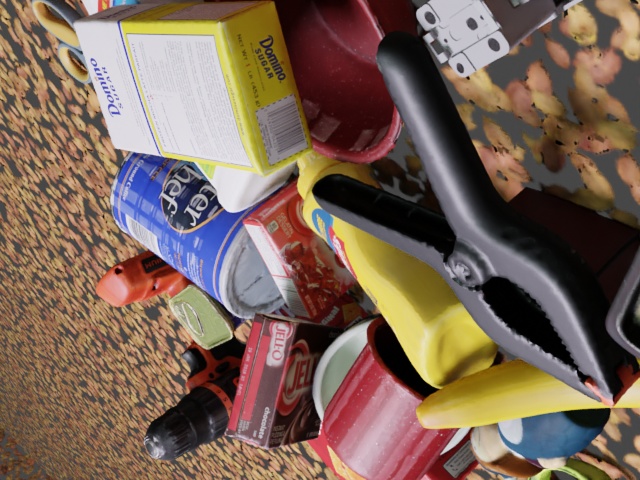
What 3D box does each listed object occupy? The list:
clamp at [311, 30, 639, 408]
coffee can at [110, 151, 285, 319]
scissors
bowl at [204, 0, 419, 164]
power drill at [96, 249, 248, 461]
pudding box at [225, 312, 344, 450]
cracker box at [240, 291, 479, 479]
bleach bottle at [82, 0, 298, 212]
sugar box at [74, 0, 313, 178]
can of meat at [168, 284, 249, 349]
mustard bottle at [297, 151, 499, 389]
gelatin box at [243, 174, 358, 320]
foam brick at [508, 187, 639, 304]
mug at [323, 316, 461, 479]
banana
[{"bbox_3d":[0.083,-0.002,0.546,0.210,0.036,0.165,43,155,15],"label":"clamp"},{"bbox_3d":[-0.082,-0.016,0.841,0.140,0.102,0.103,33,150,33],"label":"coffee can"},{"bbox_3d":[-0.180,-0.147,0.925,0.202,0.016,0.096,38,154,24],"label":"scissors"},{"bbox_3d":[0.004,-0.125,0.608,0.162,0.055,0.162,38,152,24],"label":"bowl"},{"bbox_3d":[-0.130,0.100,1.008,0.188,0.184,0.057,55,133,8],"label":"power drill"},{"bbox_3d":[-0.024,0.102,0.781,0.039,0.090,0.113,14,179,17],"label":"pudding box"},{"bbox_3d":[0.030,0.141,0.909,0.214,0.072,0.164,44,154,13],"label":"cracker box"},{"bbox_3d":[-0.111,-0.142,0.756,0.251,0.068,0.103,48,143,13],"label":"bleach bottle"},{"bbox_3d":[-0.082,-0.097,0.654,0.177,0.048,0.093,17,128,52],"label":"sugar box"},{"bbox_3d":[-0.076,0.044,0.934,0.057,0.083,0.102,52,155,-3],"label":"can of meat"},{"bbox_3d":[0.039,0.004,0.693,0.192,0.058,0.096,53,177,34],"label":"mustard bottle"},{"bbox_3d":[-0.005,0.001,0.773,0.030,0.073,0.089,10,133,53],"label":"gelatin box"},{"bbox_3d":[0.132,0.015,0.593,0.078,0.051,0.053,27,146,40],"label":"foam brick"},{"bbox_3d":[0.063,0.112,0.724,0.082,0.117,0.093,-60,44,26],"label":"mug"},{"bbox_3d":[0.151,0.085,0.612,0.198,0.069,0.037,-7,100,37],"label":"banana"}]
